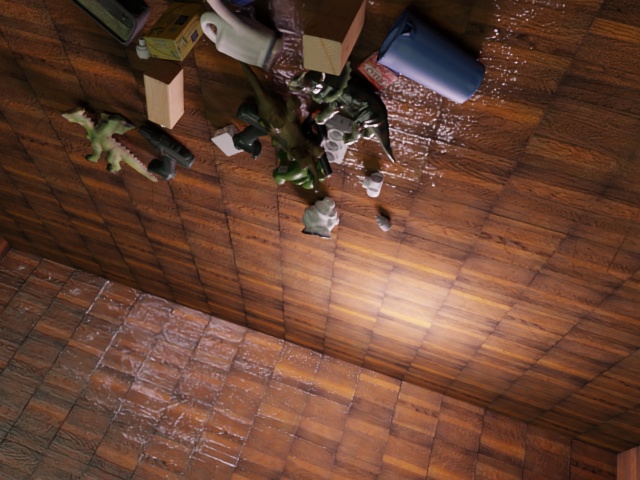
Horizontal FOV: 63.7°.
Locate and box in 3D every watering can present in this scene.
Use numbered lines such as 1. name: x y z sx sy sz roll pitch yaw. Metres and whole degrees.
1. watering can: -0.197 -0.524 1.307 0.224 0.104 0.348 20 -179 -11

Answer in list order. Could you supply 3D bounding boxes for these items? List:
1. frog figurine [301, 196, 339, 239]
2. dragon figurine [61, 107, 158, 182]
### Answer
1. frog figurine: 0.006 -0.097 1.930 0.138 0.124 0.157 21 112 18
2. dragon figurine: -0.785 -0.382 1.983 0.408 0.125 0.238 25 140 -20
